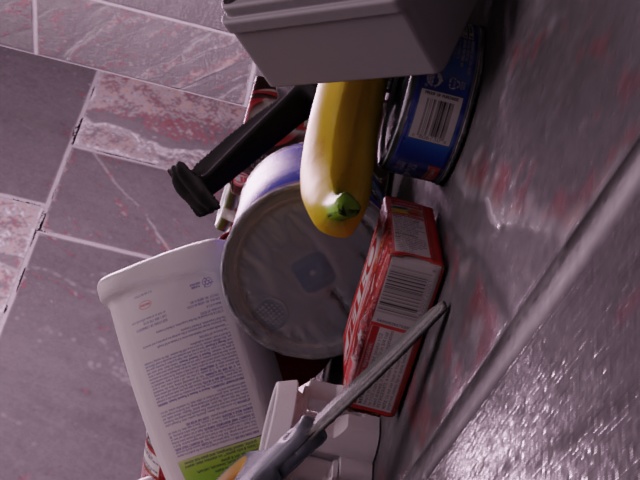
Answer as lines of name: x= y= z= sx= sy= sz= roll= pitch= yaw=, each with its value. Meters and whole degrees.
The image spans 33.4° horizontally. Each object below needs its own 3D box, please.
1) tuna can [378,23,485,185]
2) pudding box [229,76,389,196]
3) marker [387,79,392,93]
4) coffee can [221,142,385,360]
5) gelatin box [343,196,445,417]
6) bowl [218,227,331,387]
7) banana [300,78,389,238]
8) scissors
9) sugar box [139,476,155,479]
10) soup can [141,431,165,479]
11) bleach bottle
tuna can: x=0.057 y=-0.074 z=0.556 sx=0.086 sy=0.033 sz=0.086 roll=-167 pitch=91 yaw=-86
pudding box: x=-0.003 y=-0.068 z=0.783 sx=0.039 sy=0.113 sz=0.090 roll=103 pitch=178 yaw=-58
marker: x=0.067 y=-0.172 z=0.838 sx=0.020 sy=0.020 sz=0.121 roll=120 pitch=163 yaw=-76
coffee can: x=-0.004 y=0.001 z=0.656 sx=0.140 sy=0.102 sz=0.103 roll=-91 pitch=15 yaw=-75
gelatin box: x=0.034 y=0.033 z=0.536 sx=0.073 sy=0.030 sz=0.089 roll=-86 pitch=10 yaw=-66
bowl: x=-0.030 y=0.060 z=0.798 sx=0.055 sy=0.161 sz=0.162 roll=28 pitch=111 yaw=40
banana: x=0.020 y=-0.070 z=0.565 sx=0.070 sy=0.037 sz=0.197 roll=-44 pitch=29 yaw=47
scissors: x=-0.013 y=0.096 z=0.519 sx=0.202 sy=0.016 sz=0.096 roll=-47 pitch=5 yaw=5
sugar box: x=-0.093 y=0.252 z=0.718 sx=0.176 sy=0.048 sz=0.093 roll=37 pitch=124 yaw=36
soup can: x=-0.102 y=0.189 z=0.801 sx=0.068 sy=0.068 sz=0.102 roll=-87 pitch=6 yaw=-69
bleach bottle: x=-0.065 y=0.131 z=0.682 sx=0.068 sy=0.103 sz=0.251 roll=37 pitch=-146 yaw=-69
